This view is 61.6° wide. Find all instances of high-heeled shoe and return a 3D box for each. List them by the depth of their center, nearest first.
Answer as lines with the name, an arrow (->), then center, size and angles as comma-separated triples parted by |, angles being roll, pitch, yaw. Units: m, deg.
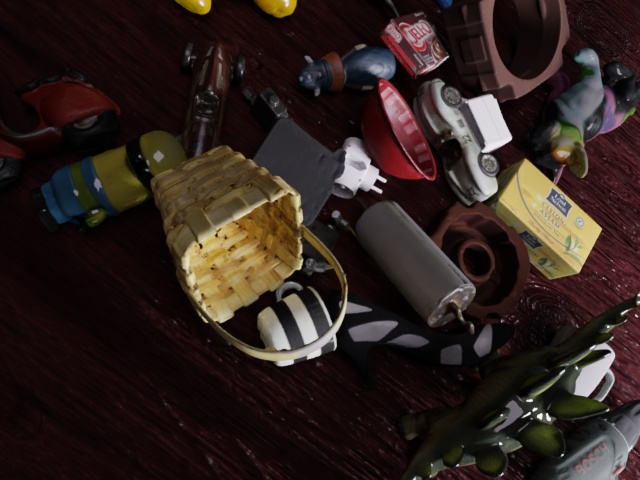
high-heeled shoe -> 0.131, 0.104, 0.715 | 0.249, 0.086, 0.145 | -17, 87, -13

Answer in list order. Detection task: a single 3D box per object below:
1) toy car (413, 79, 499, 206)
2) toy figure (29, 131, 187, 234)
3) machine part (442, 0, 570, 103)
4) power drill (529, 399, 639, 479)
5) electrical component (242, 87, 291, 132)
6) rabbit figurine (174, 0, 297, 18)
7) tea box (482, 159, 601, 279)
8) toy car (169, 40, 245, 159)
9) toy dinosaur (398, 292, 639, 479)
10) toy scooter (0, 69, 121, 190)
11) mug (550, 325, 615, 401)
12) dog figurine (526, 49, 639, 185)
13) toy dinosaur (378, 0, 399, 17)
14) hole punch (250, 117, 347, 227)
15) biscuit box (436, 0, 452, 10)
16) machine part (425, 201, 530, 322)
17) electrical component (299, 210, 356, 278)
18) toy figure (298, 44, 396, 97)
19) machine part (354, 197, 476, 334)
toy car -> 0.203, -0.149, 0.817 | 0.056, 0.073, 0.201 | -26, 85, -24
toy figure -> -0.242, -0.066, 0.629 | 0.180, 0.089, 0.082 | -22, 107, -11
machine part -> 0.297, -0.338, 0.854 | 0.201, 0.087, 0.200 | -35, 117, -23
power drill -> 0.419, 0.359, 0.755 | 0.232, 0.086, 0.207 | -16, 85, -20
electrical component -> -0.070, -0.178, 0.737 | 0.021, 0.063, 0.094 | -39, 90, -23
rabbit figurine -> -0.111, -0.384, 0.768 | 0.173, 0.122, 0.162 | 16, 61, -29
tea box -> 0.339, -0.031, 0.836 | 0.169, 0.068, 0.098 | 39, 68, -5
toy car -> -0.152, -0.181, 0.718 | 0.089, 0.053, 0.202 | 11, 74, -13
toy dinosaur -> 0.258, 0.192, 0.680 | 0.471, 0.198, 0.105 | -36, 93, -22
toy scooter -> -0.340, -0.150, 0.634 | 0.184, 0.075, 0.135 | -28, 85, -18
mug -> 0.372, 0.198, 0.787 | 0.109, 0.081, 0.107 | 42, 79, -12
dog figurine -> 0.436, -0.185, 0.893 | 0.191, 0.108, 0.219 | 18, 75, -17
toy dinosaur -> 0.039, -0.556, 0.852 | 0.192, 0.131, 0.404 | -1, 80, -7
hole punch -> -0.046, -0.080, 0.710 | 0.115, 0.092, 0.142 | 36, 65, -15
biscuit box -> 0.210, -0.462, 0.910 | 0.063, 0.059, 0.202 | -36, 89, -24
machine part -> 0.220, 0.033, 0.785 | 0.179, 0.056, 0.179 | 5, 74, -19
electrical component -> -0.003, -0.002, 0.723 | 0.078, 0.045, 0.102 | 39, 67, -7
toy figure -> 0.037, -0.248, 0.797 | 0.154, 0.057, 0.064 | -15, 74, -17
machine part -> 0.119, 0.028, 0.701 | 0.079, 0.079, 0.243 | -23, 54, -23
